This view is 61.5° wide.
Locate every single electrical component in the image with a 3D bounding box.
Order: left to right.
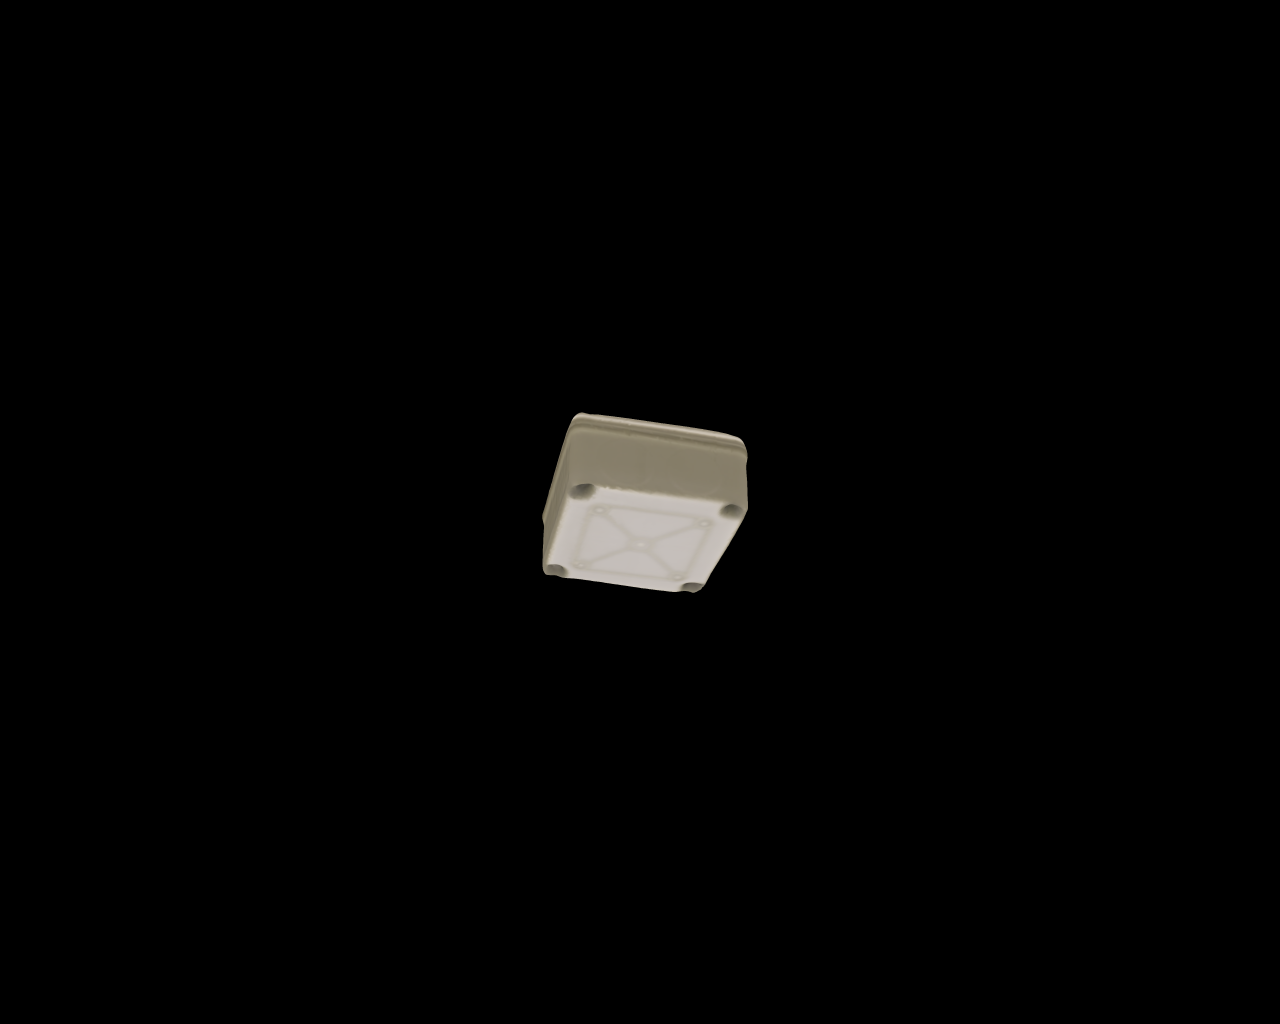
[{"bbox_3d":[0.001,-0.003,0.650,0.109,0.056,0.108,8,-35,-11],"label":"electrical component"}]
